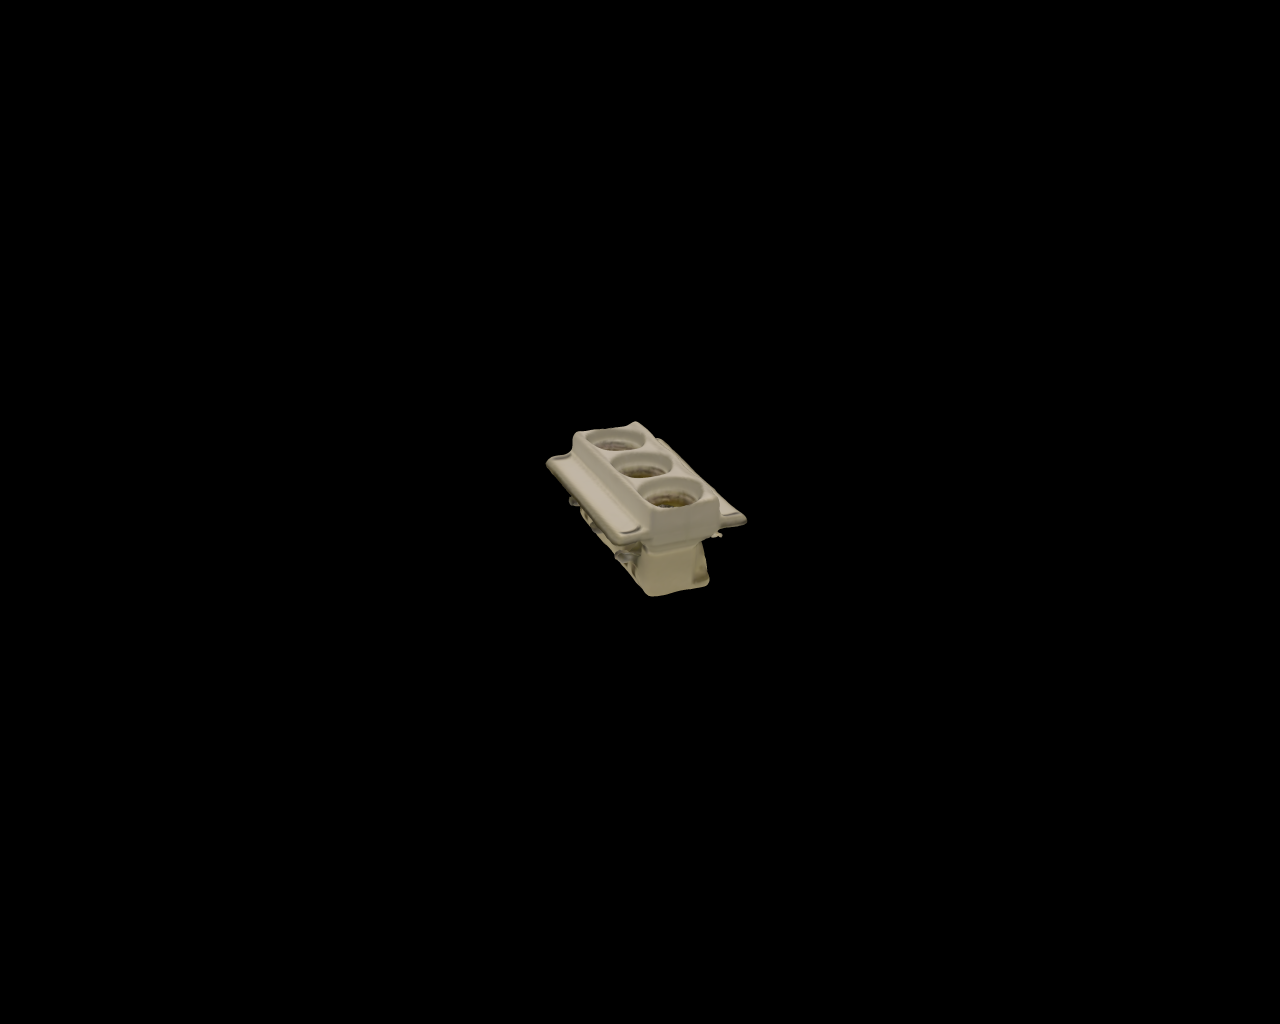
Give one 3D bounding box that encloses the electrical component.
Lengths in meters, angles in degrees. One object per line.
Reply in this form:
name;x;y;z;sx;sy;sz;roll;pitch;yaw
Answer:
electrical component;0.001;-0.003;0.650;0.079;0.063;0.121;-11;29;-21
